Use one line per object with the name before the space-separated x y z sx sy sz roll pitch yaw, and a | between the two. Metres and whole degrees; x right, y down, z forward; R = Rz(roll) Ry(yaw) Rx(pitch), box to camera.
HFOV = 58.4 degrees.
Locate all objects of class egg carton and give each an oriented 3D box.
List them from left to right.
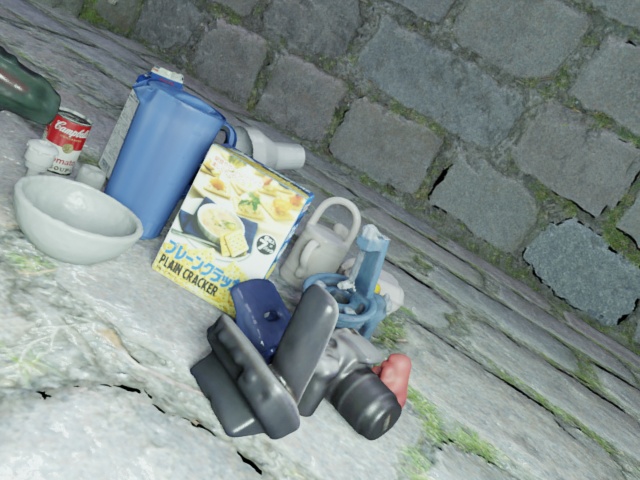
egg carton | 0.111 0.099 1.252 0.150 0.069 0.107 26 15 -16

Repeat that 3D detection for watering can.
watering can | 0.008 0.003 1.124 0.101 0.194 0.173 28 14 -9

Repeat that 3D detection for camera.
camera | 0.036 0.185 0.743 0.144 0.101 0.136 12 22 -50

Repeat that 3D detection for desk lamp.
desk lamp | -0.134 -0.135 1.274 0.204 0.213 0.117 14 21 -47

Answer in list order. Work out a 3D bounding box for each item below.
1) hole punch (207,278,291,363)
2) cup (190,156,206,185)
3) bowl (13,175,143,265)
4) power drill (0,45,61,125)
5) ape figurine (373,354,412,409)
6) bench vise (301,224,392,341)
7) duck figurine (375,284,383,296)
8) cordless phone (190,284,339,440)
hole punch | -0.078 0.113 0.782 0.101 0.091 0.109 35 15 19
cup | -0.266 -0.132 1.242 0.118 0.095 0.091 15 20 -46
bowl | -0.327 -0.015 0.759 0.167 0.074 0.167 28 14 -7
power drill | -0.476 -0.178 0.746 0.230 0.208 0.075 19 18 -38
ape figurine | 0.099 0.203 0.826 0.076 0.092 0.078 33 14 13
bench vise | 0.055 0.073 0.922 0.121 0.219 0.208 35 15 19
duck figurine | 0.079 0.113 1.107 0.105 0.086 0.077 25 15 -21
cordless phone | -0.053 0.113 0.640 0.094 0.185 0.147 13 22 -50
